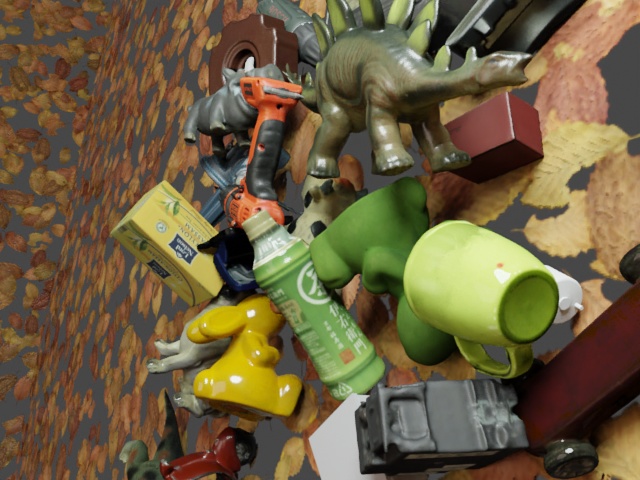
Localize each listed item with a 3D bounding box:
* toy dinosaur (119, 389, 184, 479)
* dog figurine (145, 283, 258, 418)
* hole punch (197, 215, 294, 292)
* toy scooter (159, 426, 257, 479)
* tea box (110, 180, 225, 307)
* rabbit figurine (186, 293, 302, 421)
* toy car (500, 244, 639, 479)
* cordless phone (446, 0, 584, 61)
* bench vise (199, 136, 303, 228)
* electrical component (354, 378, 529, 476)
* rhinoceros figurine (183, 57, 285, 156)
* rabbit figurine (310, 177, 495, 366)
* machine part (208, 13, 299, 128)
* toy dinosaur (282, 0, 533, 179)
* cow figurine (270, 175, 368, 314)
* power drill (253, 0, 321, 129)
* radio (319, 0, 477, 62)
[{"bbox_3d":[-0.271,0.452,0.886,0.192,0.131,0.405,-12,64,39],"label":"toy dinosaur"},{"bbox_3d":[-0.148,0.171,0.845,0.190,0.172,0.121,-35,25,2],"label":"dog figurine"},{"bbox_3d":[-0.093,0.021,0.780,0.116,0.142,0.092,-12,94,66],"label":"hole punch"},{"bbox_3d":[-0.168,0.353,0.751,0.075,0.135,0.183,8,86,54],"label":"toy scooter"},{"bbox_3d":[-0.214,0.007,0.814,0.068,0.169,0.098,-24,30,36],"label":"tea box"},{"bbox_3d":[-0.103,0.149,0.745,0.122,0.162,0.173,-36,32,58],"label":"rabbit figurine"},{"bbox_3d":[0.212,0.088,0.386,0.202,0.053,0.089,-58,27,30],"label":"toy car"},{"bbox_3d":[0.145,-0.245,0.485,0.146,0.184,0.089,-48,48,33],"label":"cordless phone"},{"bbox_3d":[-0.151,-0.075,0.878,0.240,0.128,0.224,-45,34,11],"label":"bench vise"},{"bbox_3d":[0.091,0.161,0.454,0.134,0.115,0.058,105,165,-58],"label":"electrical component"},{"bbox_3d":[-0.123,-0.190,0.772,0.190,0.073,0.112,-13,63,46],"label":"rhinoceros figurine"},{"bbox_3d":[0.100,0.034,0.540,0.159,0.121,0.170,-40,66,32],"label":"rabbit figurine"},{"bbox_3d":[-0.108,-0.264,0.846,0.180,0.056,0.179,0,90,41],"label":"machine part"},{"bbox_3d":[0.044,-0.165,0.581,0.472,0.105,0.198,-165,74,-64],"label":"toy dinosaur"},{"bbox_3d":[-0.001,-0.002,0.691,0.127,0.085,0.195,-18,62,56],"label":"cow figurine"},{"bbox_3d":[-0.075,-0.287,0.900,0.207,0.086,0.232,-54,48,35],"label":"power drill"},{"bbox_3d":[0.094,-0.292,0.668,0.230,0.073,0.131,0,77,56],"label":"radio"}]
